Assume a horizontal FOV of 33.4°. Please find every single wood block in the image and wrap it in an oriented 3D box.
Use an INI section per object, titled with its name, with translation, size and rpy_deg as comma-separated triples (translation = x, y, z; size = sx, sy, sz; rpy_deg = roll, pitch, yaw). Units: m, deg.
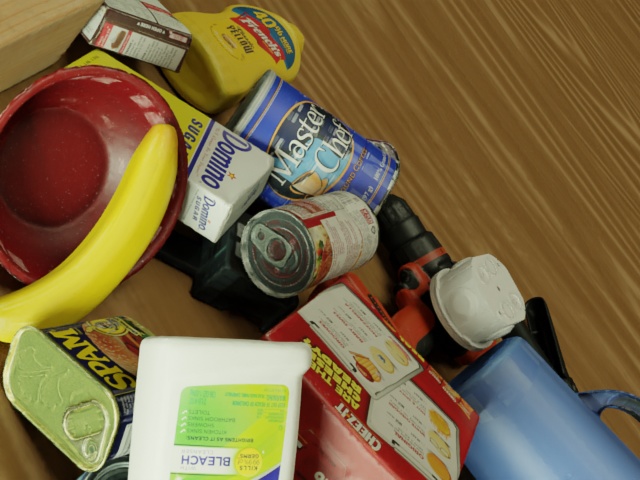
[wood block]
translation = -0.259, -0.155, 0.769
size = 0.090, 0.091, 0.205
rpy_deg = 46, 34, -5

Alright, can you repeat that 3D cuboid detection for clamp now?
[clamp]
translation = 0.235, 0.147, 1.061
size = 0.210, 0.036, 0.164
rpy_deg = 65, 22, 5

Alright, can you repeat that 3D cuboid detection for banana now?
[banana]
translation = -0.155, 0.006, 0.715
size = 0.197, 0.037, 0.069
rpy_deg = -45, 133, -22

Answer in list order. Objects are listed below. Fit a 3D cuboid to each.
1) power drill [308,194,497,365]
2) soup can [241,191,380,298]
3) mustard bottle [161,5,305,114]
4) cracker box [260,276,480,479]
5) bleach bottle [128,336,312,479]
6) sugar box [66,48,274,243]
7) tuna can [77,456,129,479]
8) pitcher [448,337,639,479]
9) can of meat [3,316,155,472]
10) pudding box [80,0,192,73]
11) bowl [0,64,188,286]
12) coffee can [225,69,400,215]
[power drill]
translation = 0.070, 0.048, 0.969
size = 0.187, 0.057, 0.184
rpy_deg = -20, 74, -54
[soup can]
translation = -0.006, 0.001, 0.838
size = 0.068, 0.069, 0.102
rpy_deg = 56, 33, 10
[mustard bottle]
translation = -0.071, -0.181, 1.029
size = 0.096, 0.058, 0.191
rpy_deg = 51, 34, 7
[cracker box]
translation = 0.025, 0.123, 0.775
size = 0.164, 0.072, 0.213
rpy_deg = 46, 17, 4
[bleach bottle]
translation = -0.061, 0.183, 0.612
size = 0.102, 0.068, 0.251
rpy_deg = 5, 83, -22
[sugar box]
translation = -0.130, -0.077, 0.837
size = 0.176, 0.048, 0.093
rpy_deg = 30, 35, 4
[tuna can]
translation = -0.120, 0.178, 0.657
size = 0.086, 0.034, 0.086
rpy_deg = 29, 39, -27
[pitcher]
translation = 0.216, 0.198, 0.920
size = 0.243, 0.145, 0.149
rpy_deg = 50, 37, 6
[can of meat]
translation = -0.135, 0.093, 0.678
size = 0.102, 0.057, 0.083
rpy_deg = 33, 22, 30
[pudding box]
translation = -0.172, -0.193, 0.916
size = 0.089, 0.039, 0.114
rpy_deg = 11, 24, -41
[bowl]
translation = -0.174, -0.045, 0.746
size = 0.161, 0.162, 0.055
rpy_deg = 9, 8, -43
[coffee can]
translation = -0.016, -0.067, 0.930
size = 0.140, 0.103, 0.102
rpy_deg = 34, 37, -12
